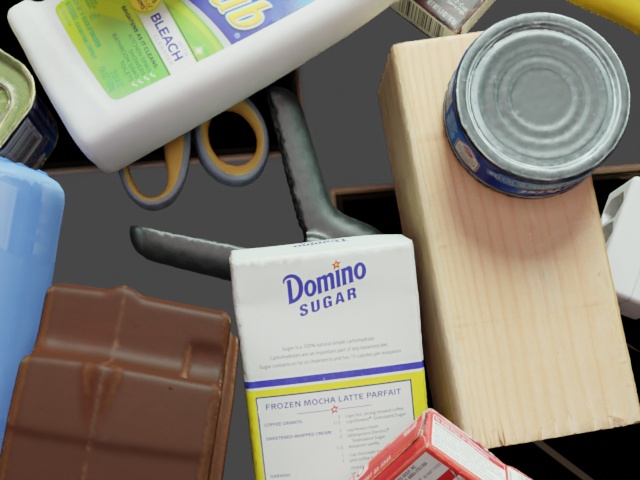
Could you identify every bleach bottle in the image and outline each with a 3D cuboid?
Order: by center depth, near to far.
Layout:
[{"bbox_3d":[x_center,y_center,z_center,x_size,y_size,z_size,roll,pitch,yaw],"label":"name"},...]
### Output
[{"bbox_3d":[-0.032,-0.139,0.572,0.251,0.068,0.102,-31,76,-1],"label":"bleach bottle"}]

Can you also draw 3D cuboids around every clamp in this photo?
[{"bbox_3d":[-0.004,0.001,0.584,0.171,0.039,0.120,35,91,-4],"label":"clamp"}]

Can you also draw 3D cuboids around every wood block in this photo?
[{"bbox_3d":[0.095,0.002,0.567,0.091,0.090,0.206,-9,81,-3],"label":"wood block"}]

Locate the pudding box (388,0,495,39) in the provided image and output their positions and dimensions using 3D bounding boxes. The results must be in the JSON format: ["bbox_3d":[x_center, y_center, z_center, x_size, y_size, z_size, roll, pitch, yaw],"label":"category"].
[{"bbox_3d":[0.062,-0.179,0.621,0.113,0.039,0.090,40,82,5],"label":"pudding box"}]

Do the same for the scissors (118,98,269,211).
[{"bbox_3d":[-0.070,-0.114,0.617,0.096,0.016,0.202,7,80,-2],"label":"scissors"}]

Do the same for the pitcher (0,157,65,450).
[{"bbox_3d":[-0.188,0.080,0.485,0.144,0.149,0.243,14,86,-28],"label":"pitcher"}]

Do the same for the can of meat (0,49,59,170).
[{"bbox_3d":[-0.194,-0.077,0.571,0.102,0.084,0.057,34,80,3],"label":"can of meat"}]

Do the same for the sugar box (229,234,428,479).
[{"bbox_3d":[0.008,0.088,0.549,0.093,0.048,0.176,-6,96,-4],"label":"sugar box"}]

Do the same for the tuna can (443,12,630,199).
[{"bbox_3d":[0.104,-0.065,0.515,0.086,0.034,0.086,0,80,-1],"label":"tuna can"}]

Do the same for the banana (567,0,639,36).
[{"bbox_3d":[0.211,-0.106,0.616,0.069,0.037,0.198,-38,84,-10],"label":"banana"}]

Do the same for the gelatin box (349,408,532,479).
[{"bbox_3d":[0.061,0.131,0.507,0.089,0.030,0.073,35,119,-11],"label":"gelatin box"}]
